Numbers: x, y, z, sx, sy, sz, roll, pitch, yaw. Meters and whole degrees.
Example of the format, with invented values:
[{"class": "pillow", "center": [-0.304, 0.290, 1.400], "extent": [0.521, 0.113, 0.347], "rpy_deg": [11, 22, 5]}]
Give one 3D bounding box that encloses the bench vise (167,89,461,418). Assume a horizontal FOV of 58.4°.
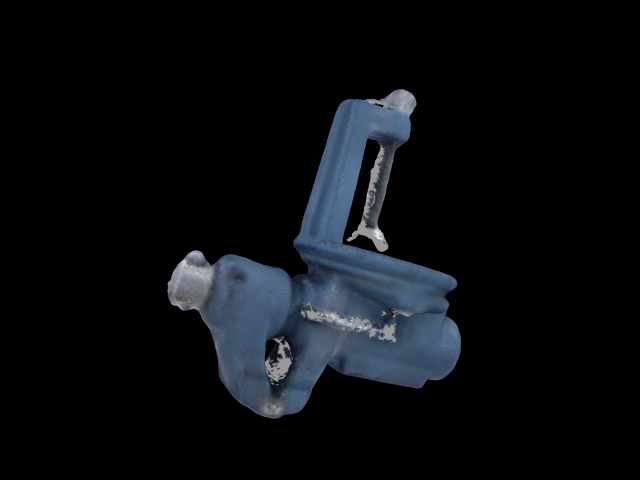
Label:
[{"class": "bench vise", "center": [0.011, 0.002, 0.391], "extent": [0.208, 0.220, 0.121], "rpy_deg": [-3, 4, -41]}]
